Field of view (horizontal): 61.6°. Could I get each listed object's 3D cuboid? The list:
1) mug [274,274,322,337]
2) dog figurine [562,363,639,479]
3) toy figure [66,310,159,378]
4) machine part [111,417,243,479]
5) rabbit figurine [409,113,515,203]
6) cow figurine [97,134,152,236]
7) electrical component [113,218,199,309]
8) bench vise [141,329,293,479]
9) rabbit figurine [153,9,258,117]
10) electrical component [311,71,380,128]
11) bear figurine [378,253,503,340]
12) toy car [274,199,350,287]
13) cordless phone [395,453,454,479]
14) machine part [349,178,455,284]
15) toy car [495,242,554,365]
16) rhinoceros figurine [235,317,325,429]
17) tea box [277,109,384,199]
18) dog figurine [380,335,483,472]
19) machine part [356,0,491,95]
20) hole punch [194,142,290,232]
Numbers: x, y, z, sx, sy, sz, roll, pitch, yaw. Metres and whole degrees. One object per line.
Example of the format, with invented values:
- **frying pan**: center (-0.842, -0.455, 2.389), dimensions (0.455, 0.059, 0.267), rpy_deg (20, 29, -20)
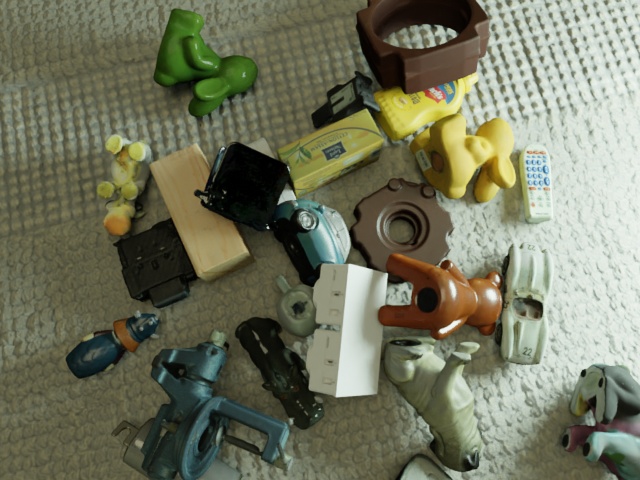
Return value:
- **mug**: center (-0.036, 0.100, 0.860), dimensions (0.081, 0.107, 0.109), rpy_deg (-29, 80, -7)
- **dog figurine**: center (0.493, 0.305, 0.805), dimensions (0.219, 0.108, 0.191), rpy_deg (22, 75, 2)
- **toy figure**: center (-0.335, 0.165, 0.877), dimensions (0.154, 0.064, 0.058), rpy_deg (-32, 41, -11)
- **machine part**: center (-0.209, 0.348, 0.822), dimensions (0.243, 0.079, 0.079), rpy_deg (29, 79, 8)
- **rabbit figurine**: center (0.267, -0.149, 0.913), dimensions (0.173, 0.122, 0.162), rpy_deg (-26, 80, -24)
- **cow figurine**: center (-0.334, -0.092, 0.928), dimensions (0.068, 0.098, 0.167), rpy_deg (12, 96, -2)
- **electrical component**: center (-0.270, 0.044, 0.904), dimensions (0.115, 0.058, 0.134), rpy_deg (-26, 77, -3)
- **bench vise**: center (-0.140, 0.250, 0.770), dimensions (0.241, 0.128, 0.223), rpy_deg (16, 61, 19)
- **rabbit figurine**: center (-0.198, -0.307, 0.957), dimensions (0.170, 0.121, 0.159), rpy_deg (17, 70, -10)
- **electrical component**: center (0.043, -0.235, 0.959), dimensions (0.119, 0.047, 0.075), rpy_deg (-33, 59, 36)
- **bear figurine**: center (0.201, 0.090, 0.850), dimensions (0.132, 0.195, 0.120), rpy_deg (9, 92, 40)
- **toy car**: center (-0.002, -0.003, 0.889), dimensions (0.103, 0.109, 0.161), rpy_deg (-30, 91, -26)
- **cordless phone**: center (0.171, 0.389, 0.749), dimensions (0.147, 0.184, 0.089), rpy_deg (43, 86, 10)
- **machine part**: center (0.138, -0.016, 0.911), dimensions (0.179, 0.056, 0.179), rpy_deg (0, 78, 1)
- **toy car**: center (0.335, 0.101, 0.877), dimensions (0.074, 0.056, 0.201), rpy_deg (10, 78, 3)
- **rhinoceros figurine**: center (-0.059, 0.201, 0.836), dimensions (0.073, 0.112, 0.190), rpy_deg (-33, 73, -9)
- **tea box**: center (0.017, -0.146, 0.922), dimensions (0.170, 0.098, 0.068), rpy_deg (-25, 78, -6)
- **dog figurine**: center (0.165, 0.253, 0.834), dimensions (0.173, 0.121, 0.190), rpy_deg (5, 95, 36)
- **machine part**: center (0.177, -0.359, 0.945), dimensions (0.201, 0.087, 0.201), rpy_deg (-19, 56, 1)
- **hole punch**: center (-0.122, -0.085, 0.852), dimensions (0.142, 0.092, 0.115), rpy_deg (23, 90, -23)
